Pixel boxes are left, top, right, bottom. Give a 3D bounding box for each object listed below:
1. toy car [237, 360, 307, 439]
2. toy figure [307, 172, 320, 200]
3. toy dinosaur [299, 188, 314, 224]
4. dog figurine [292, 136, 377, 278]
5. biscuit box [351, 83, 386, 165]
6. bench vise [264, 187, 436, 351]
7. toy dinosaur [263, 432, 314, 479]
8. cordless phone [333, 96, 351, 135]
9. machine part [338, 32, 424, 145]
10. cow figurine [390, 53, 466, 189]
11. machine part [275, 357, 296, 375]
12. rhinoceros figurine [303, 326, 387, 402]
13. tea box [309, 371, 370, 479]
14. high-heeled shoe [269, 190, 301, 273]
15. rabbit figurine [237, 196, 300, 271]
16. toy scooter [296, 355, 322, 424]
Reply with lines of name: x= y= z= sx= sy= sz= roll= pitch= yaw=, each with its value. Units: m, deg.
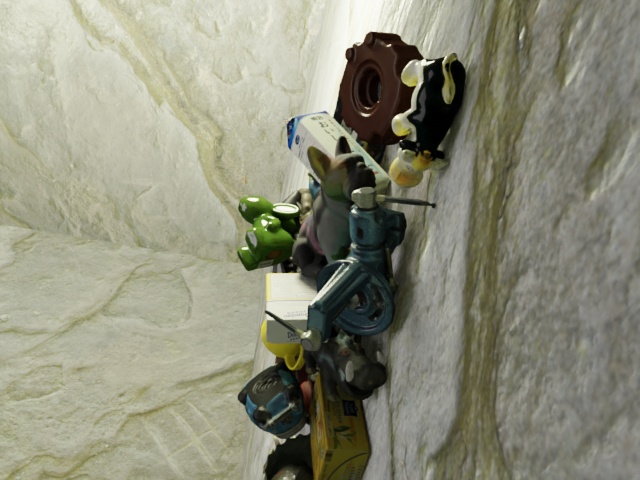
toy car: x=-0.069 y=0.290 z=0.940 sx=0.102 sy=0.109 sz=0.162 roll=59 pitch=166 yaw=-19
toy figure: x=0.014 y=-0.128 z=1.071 sx=0.180 sy=0.089 sz=0.082 roll=-82 pitch=-14 yaw=-47
toy dinosaur: x=0.020 y=-0.026 z=1.176 sx=0.471 sy=0.105 sz=0.198 roll=-175 pitch=87 yaw=-79
dog figurine: x=0.017 y=-0.053 z=0.875 sx=0.192 sy=0.108 sz=0.219 roll=5 pitch=112 yaw=48
biscuit box: x=0.100 y=-0.219 z=0.990 sx=0.063 sy=0.059 sz=0.202 roll=-92 pitch=14 yaw=-54
bench vise: x=0.045 y=0.053 z=0.721 sx=0.240 sy=0.129 sz=0.223 roll=-41 pitch=-34 yaw=-48
toy dinosaur: x=-0.046 y=0.415 z=0.844 sx=0.404 sy=0.131 sz=0.192 roll=89 pitch=-178 yaw=-78
cordless phone: x=0.084 y=-0.296 z=1.176 sx=0.184 sy=0.089 sz=0.146 roll=-74 pitch=-2 yaw=-62
machine part: x=0.094 y=-0.242 z=0.865 sx=0.180 sy=0.056 sz=0.179 roll=18 pitch=112 yaw=56
cow figurine: x=0.138 y=-0.145 z=0.678 sx=0.098 sy=0.068 sz=0.167 roll=-143 pitch=62 yaw=-73
machine part: x=-0.060 y=0.299 z=1.333 sx=0.201 sy=0.087 sz=0.201 roll=173 pitch=106 yaw=-82
rhinoceros figurine: x=0.037 y=0.185 z=0.830 sx=0.190 sy=0.073 sz=0.112 roll=25 pitch=119 yaw=61
tea box: x=0.026 y=0.302 z=0.858 sx=0.170 sy=0.068 sz=0.098 roll=-100 pitch=20 yaw=-61
high-heeled shoe: x=-0.073 y=-0.011 z=1.311 sx=0.145 sy=0.086 sz=0.248 roll=-3 pitch=72 yaw=68
rabbit figurine: x=-0.122 y=-0.037 z=1.231 sx=0.121 sy=0.159 sz=0.170 roll=112 pitch=139 yaw=-56
toy scooter: x=-0.010 y=0.275 z=1.049 sx=0.184 sy=0.075 sz=0.135 roll=161 pitch=104 yaw=-84
